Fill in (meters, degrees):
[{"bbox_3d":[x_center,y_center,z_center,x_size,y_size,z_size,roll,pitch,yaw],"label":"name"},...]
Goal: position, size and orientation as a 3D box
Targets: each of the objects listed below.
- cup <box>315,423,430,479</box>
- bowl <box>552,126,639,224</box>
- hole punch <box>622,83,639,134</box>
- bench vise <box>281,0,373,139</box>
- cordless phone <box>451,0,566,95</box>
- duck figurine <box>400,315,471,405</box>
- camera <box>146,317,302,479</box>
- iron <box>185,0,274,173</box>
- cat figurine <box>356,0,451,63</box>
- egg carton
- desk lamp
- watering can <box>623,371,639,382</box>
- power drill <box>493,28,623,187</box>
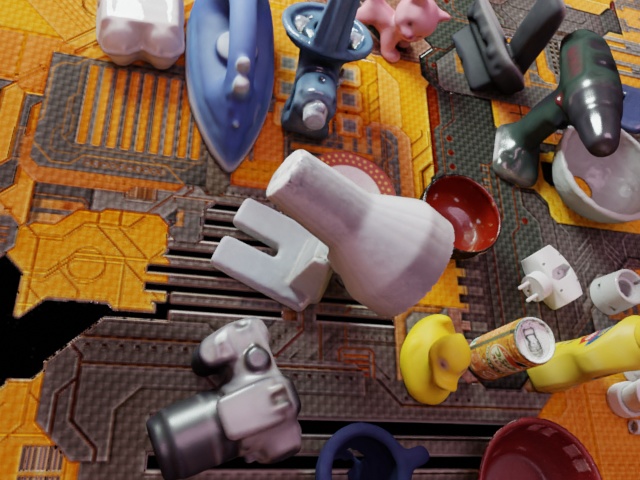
[{"bbox_3d":[0.043,0.231,0.574,0.118,0.095,0.091,-10,71,-22],"label":"cup"},{"bbox_3d":[0.404,-0.090,0.845,0.168,0.074,0.167,7,65,-15],"label":"bowl"},{"bbox_3d":[0.463,-0.203,0.904,0.101,0.091,0.109,43,62,3],"label":"hole punch"},{"bbox_3d":[0.022,-0.240,0.702,0.122,0.219,0.207,-4,69,-19],"label":"bench vise"},{"bbox_3d":[0.286,-0.318,0.843,0.094,0.185,0.147,-12,71,-22],"label":"cordless phone"},{"bbox_3d":[0.141,0.131,0.656,0.077,0.086,0.104,18,63,-10],"label":"duck figurine"},{"bbox_3d":[-0.098,0.160,0.555,0.137,0.100,0.143,-17,73,-24],"label":"camera"},{"bbox_3d":[-0.101,-0.227,0.700,0.119,0.141,0.258,2,67,-17],"label":"iron"},{"bbox_3d":[0.117,-0.327,0.829,0.128,0.117,0.067,35,61,-1],"label":"cat figurine"},{"bbox_3d":[-0.227,-0.291,0.727,0.107,0.069,0.150,0,68,-18],"label":"egg carton"},{"bbox_3d":[0.005,0.002,0.594,0.203,0.213,0.118,27,62,-5],"label":"desk lamp"},{"bbox_3d":[0.481,0.126,0.708,0.173,0.194,0.101,-39,83,-28],"label":"watering can"},{"bbox_3d":[0.322,-0.162,0.773,0.076,0.208,0.230,19,63,-9],"label":"power drill"}]
